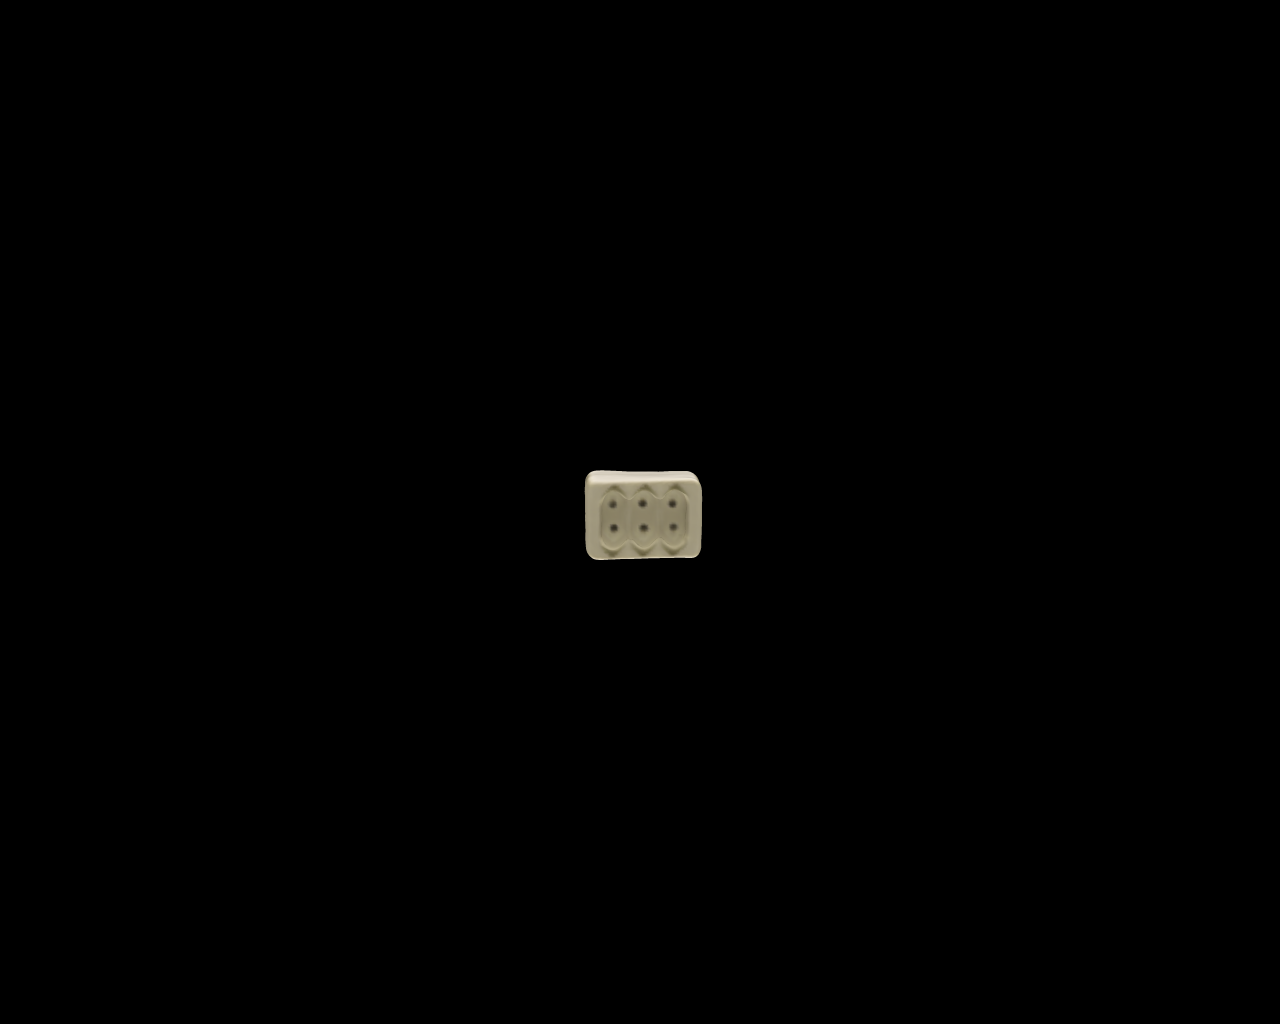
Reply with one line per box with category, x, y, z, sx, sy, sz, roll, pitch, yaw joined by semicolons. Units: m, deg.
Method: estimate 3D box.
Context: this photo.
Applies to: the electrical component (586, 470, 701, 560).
electrical component;0.001;-0.003;0.650;0.066;0.047;0.077;0;12;-2
